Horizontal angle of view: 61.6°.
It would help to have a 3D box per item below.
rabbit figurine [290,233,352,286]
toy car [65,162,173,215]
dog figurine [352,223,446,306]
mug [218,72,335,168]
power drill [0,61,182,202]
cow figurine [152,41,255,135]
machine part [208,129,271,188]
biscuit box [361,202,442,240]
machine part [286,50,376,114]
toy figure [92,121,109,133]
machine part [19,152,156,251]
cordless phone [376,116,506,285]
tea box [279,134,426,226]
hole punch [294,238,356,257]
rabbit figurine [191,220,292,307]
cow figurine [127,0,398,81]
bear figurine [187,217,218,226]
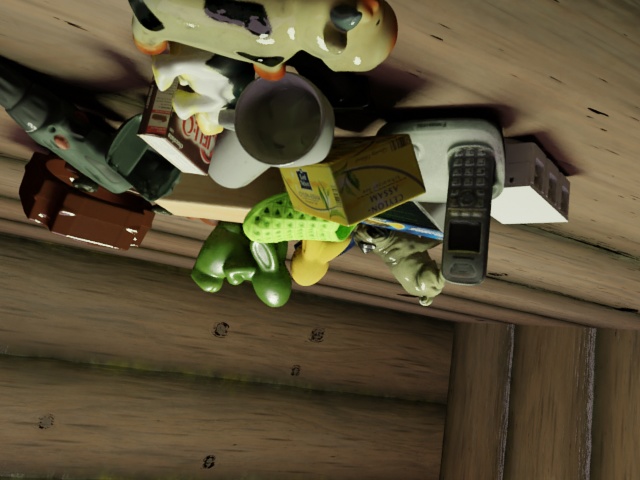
[{"bbox_3d":[-0.002,-0.003,0.954,0.122,0.173,0.162,17,171,-19],"label":"rabbit figurine"},{"bbox_3d":[-0.316,-0.105,0.894,0.053,0.089,0.202,-2,163,45],"label":"toy car"},{"bbox_3d":[0.151,0.039,1.075,0.190,0.172,0.121,5,160,-19],"label":"dog figurine"},{"bbox_3d":[-0.034,-0.105,0.508,0.110,0.080,0.107,1,-178,17],"label":"mug"},{"bbox_3d":[-0.283,-0.124,0.654,0.208,0.086,0.231,13,158,31],"label":"power drill"},{"bbox_3d":[-0.096,-0.156,0.523,0.098,0.068,0.167,-7,170,2],"label":"cow figurine"},{"bbox_3d":[-0.092,-0.119,0.678,0.079,0.079,0.243,13,169,-21],"label":"machine part"},{"bbox_3d":[0.142,-0.048,0.895,0.203,0.062,0.059,12,170,-13],"label":"biscuit box"},{"bbox_3d":[0.002,-0.156,0.522,0.084,0.039,0.138,12,174,30],"label":"machine part"},{"bbox_3d":[-0.314,-0.128,0.816,0.058,0.064,0.154,-5,151,32],"label":"toy figure"},{"bbox_3d":[-0.413,-0.067,0.953,0.201,0.087,0.202,19,-167,-41],"label":"machine part"},{"bbox_3d":[0.132,-0.043,0.609,0.147,0.184,0.088,3,172,26],"label":"cordless phone"},{"bbox_3d":[0.028,-0.071,0.601,0.098,0.068,0.170,-24,-163,-15],"label":"tea box"},{"bbox_3d":[0.018,-0.013,1.115,0.116,0.092,0.142,-7,158,44],"label":"hole punch"},{"bbox_3d":[-0.114,0.038,0.950,0.170,0.159,0.121,35,-151,7],"label":"rabbit figurine"},{"bbox_3d":[-0.038,-0.168,0.380,0.195,0.085,0.127,11,175,-9],"label":"cow figurine"},{"bbox_3d":[-0.153,-0.048,1.054,0.196,0.120,0.132,34,-148,-1],"label":"bear figurine"}]
